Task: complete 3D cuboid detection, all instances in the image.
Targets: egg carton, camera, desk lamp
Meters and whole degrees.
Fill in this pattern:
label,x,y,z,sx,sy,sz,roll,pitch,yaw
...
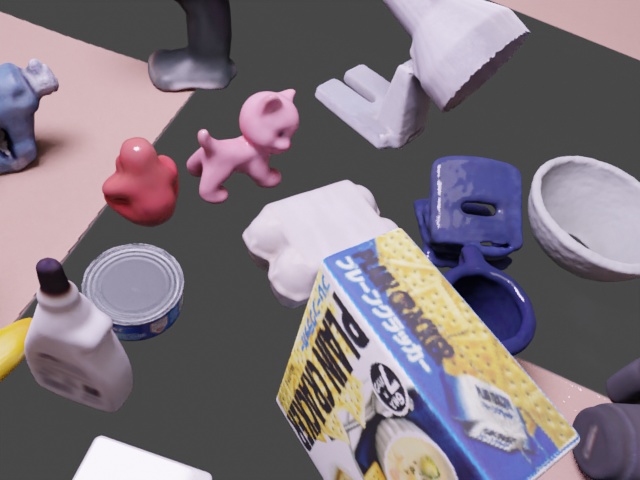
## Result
label,x,y,z,sx,sy,sz,roll,pitch,yaw
egg carton,0.005,0.002,0.569,0.151,0.069,0.107,-21,60,-27
camera,0.296,0.161,0.497,0.137,0.101,0.143,7,51,-9
desk lamp,0.109,-0.208,0.666,0.203,0.213,0.118,41,54,18

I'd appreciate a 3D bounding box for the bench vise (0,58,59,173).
label,x,y,z,sx,sy,sz,roll,pitch,yaw
bench vise,-0.354,-0.150,0.501,0.121,0.220,0.208,39,54,17

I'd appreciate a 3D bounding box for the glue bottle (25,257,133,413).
label,x,y,z,sx,sy,sz,roll,pitch,yaw
glue bottle,-0.176,0.066,0.406,0.078,0.173,0.037,21,51,3

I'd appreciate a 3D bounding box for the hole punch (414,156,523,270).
label,x,y,z,sx,sy,sz,roll,pitch,yaw
hole punch,0.166,-0.028,0.618,0.109,0.091,0.101,4,52,-11

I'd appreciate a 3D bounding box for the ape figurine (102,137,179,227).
label,x,y,z,sx,sy,sz,roll,pitch,yaw
ape figurine,-0.174,-0.063,0.560,0.078,0.092,0.076,-14,57,-23

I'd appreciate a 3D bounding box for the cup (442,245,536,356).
label,x,y,z,sx,sy,sz,roll,pitch,yaw
cup,0.133,0.072,0.530,0.092,0.095,0.117,6,52,-9

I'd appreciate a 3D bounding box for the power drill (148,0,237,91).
label,x,y,z,sx,sy,sz,roll,pitch,yaw
power drill,-0.153,-0.277,0.658,0.230,0.208,0.075,-8,55,-20

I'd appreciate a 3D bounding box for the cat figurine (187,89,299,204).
label,x,y,z,sx,sy,sz,roll,pitch,yaw
cat figurine,-0.074,-0.111,0.606,0.128,0.118,0.067,-22,60,-27

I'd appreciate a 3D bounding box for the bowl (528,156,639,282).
label,x,y,z,sx,sy,sz,roll,pitch,yaw
bowl,0.304,-0.013,0.651,0.167,0.075,0.167,7,51,-9
